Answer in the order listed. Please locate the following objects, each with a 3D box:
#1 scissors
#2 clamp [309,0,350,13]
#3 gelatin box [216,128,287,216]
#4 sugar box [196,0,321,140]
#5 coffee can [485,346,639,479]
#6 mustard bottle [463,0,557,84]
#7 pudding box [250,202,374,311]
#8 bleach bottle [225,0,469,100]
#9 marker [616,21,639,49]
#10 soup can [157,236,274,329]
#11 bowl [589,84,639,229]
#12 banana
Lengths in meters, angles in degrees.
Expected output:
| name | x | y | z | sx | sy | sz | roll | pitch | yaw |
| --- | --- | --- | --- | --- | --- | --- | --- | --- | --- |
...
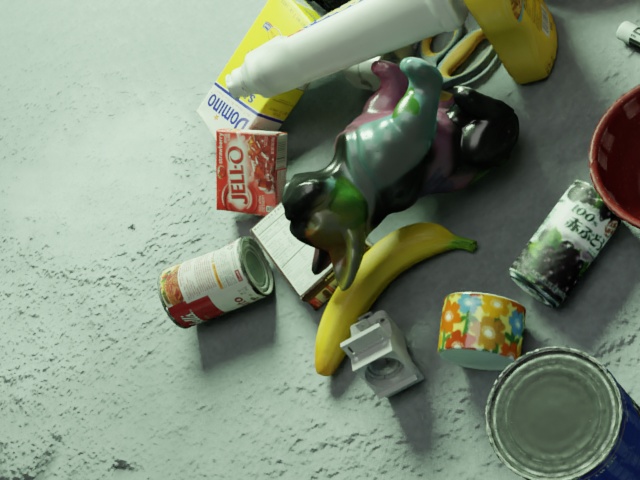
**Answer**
| name | x | y | z | sx | sy | sz | roll | pitch | yaw |
| --- | --- | --- | --- | --- | --- | --- | --- | --- | --- |
| scissors | 0.097 | -0.161 | 1.117 | 0.202 | 0.016 | 0.096 | -37 | 52 | 10 |
| clamp | -0.016 | -0.292 | 1.183 | 0.172 | 0.120 | 0.039 | 36 | 98 | 23 |
| gelatin box | -0.074 | -0.072 | 1.138 | 0.073 | 0.030 | 0.089 | 7 | 103 | 24 |
| sugar box | -0.060 | -0.179 | 1.170 | 0.176 | 0.048 | 0.093 | -52 | 50 | 20 |
| coffee can | 0.200 | 0.152 | 0.825 | 0.103 | 0.140 | 0.103 | -14 | 61 | 25 |
| mustard bottle | 0.167 | -0.232 | 0.998 | 0.058 | 0.191 | 0.096 | -10 | 62 | 27 |
| pudding box | -0.007 | 0.001 | 1.087 | 0.090 | 0.039 | 0.114 | -43 | 52 | 7 |
| bleach bottle | 0.017 | -0.194 | 1.041 | 0.251 | 0.068 | 0.102 | -21 | 16 | 23 |
| marker | 0.326 | -0.170 | 0.982 | 0.020 | 0.020 | 0.121 | -51 | 52 | 0 |
| soup can | -0.108 | 0.044 | 1.109 | 0.102 | 0.068 | 0.068 | -22 | 58 | 19 |
| bowl | 0.314 | -0.063 | 0.907 | 0.162 | 0.055 | 0.162 | -10 | 60 | 18 |
| banana | 0.056 | 0.045 | 1.029 | 0.198 | 0.037 | 0.070 | -43 | 51 | 6 |
